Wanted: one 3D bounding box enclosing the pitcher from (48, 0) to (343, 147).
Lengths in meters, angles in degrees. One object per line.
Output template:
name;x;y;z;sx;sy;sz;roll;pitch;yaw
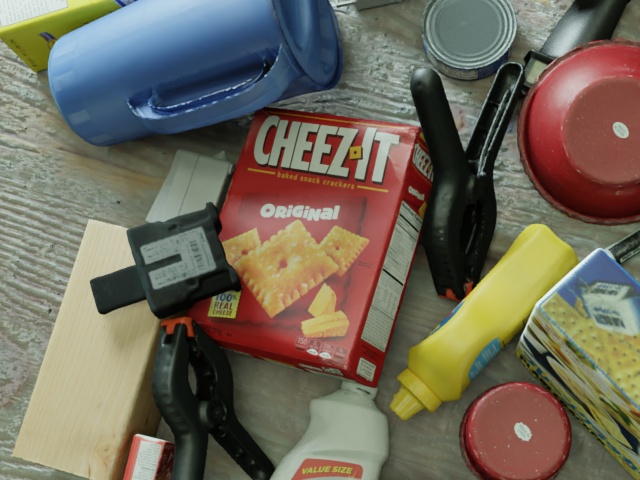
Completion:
pitcher;-0.113;-0.155;0.921;0.243;0.149;0.145;-15;87;24

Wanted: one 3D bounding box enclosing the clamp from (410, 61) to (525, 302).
clamp;0.115;-0.050;0.890;0.036;0.164;0.210;13;100;36

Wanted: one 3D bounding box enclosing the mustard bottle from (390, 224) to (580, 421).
mustard bottle;0.130;0.075;0.879;0.058;0.096;0.191;43;86;14

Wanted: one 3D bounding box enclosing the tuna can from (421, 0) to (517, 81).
tuna can;0.136;-0.190;0.973;0.086;0.033;0.086;-2;76;8

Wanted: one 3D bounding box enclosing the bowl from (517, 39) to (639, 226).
bowl;0.248;-0.091;0.900;0.162;0.055;0.162;1;94;10

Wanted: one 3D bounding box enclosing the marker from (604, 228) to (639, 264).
marker;0.288;-0.009;0.916;0.121;0.020;0.020;-32;75;0

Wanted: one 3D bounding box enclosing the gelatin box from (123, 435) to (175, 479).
gelatin box;-0.140;0.203;0.890;0.030;0.089;0.073;12;78;7

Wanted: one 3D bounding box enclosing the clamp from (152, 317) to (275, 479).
clamp;-0.089;0.145;0.875;0.039;0.120;0.171;-8;89;32

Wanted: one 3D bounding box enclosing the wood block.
wood block;-0.176;0.098;0.920;0.091;0.090;0.206;13;79;11

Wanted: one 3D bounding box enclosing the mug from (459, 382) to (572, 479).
mug;0.154;0.169;0.860;0.093;0.081;0.117;21;80;12

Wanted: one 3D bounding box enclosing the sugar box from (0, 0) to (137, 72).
sugar box;-0.205;-0.214;0.996;0.176;0.093;0.048;-14;76;5

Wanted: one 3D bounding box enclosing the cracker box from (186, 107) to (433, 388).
cracker box;-0.006;0.001;0.905;0.164;0.072;0.213;11;77;28

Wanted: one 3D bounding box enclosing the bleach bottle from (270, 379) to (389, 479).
bleach bottle;-0.013;0.225;0.881;0.102;0.068;0.251;18;78;8
